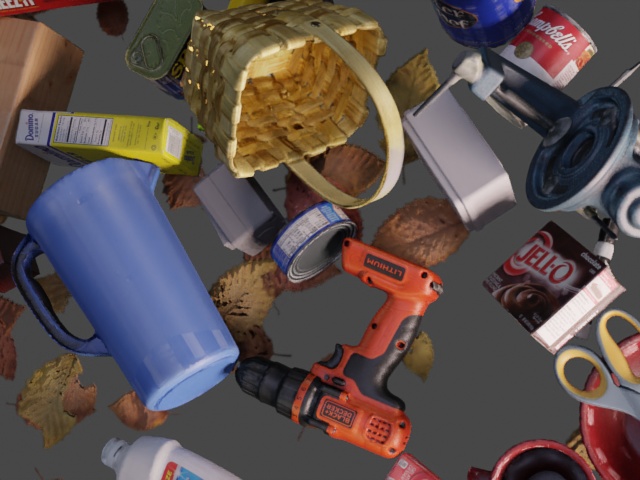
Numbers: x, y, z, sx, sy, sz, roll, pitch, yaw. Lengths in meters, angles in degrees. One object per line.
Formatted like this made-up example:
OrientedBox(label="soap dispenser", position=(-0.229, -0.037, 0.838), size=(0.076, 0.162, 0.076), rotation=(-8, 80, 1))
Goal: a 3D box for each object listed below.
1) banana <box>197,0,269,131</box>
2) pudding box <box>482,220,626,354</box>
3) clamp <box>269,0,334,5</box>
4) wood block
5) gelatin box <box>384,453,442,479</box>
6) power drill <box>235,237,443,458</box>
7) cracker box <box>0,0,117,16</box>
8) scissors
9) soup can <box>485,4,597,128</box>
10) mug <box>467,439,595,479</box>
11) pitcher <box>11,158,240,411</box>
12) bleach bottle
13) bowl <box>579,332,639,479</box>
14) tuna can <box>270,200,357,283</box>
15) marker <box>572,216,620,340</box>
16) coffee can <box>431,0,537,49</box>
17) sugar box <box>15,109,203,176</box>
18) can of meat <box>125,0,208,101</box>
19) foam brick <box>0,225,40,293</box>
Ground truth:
OrientedBox(label="banana", position=(-0.086, -0.211, 1.121), size=(0.198, 0.037, 0.070), rotation=(-67, 26, 18))
OrientedBox(label="pudding box", position=(0.210, 0.041, 0.970), size=(0.090, 0.039, 0.113), rotation=(-44, 29, 5))
OrientedBox(label="clamp", position=(-0.042, -0.288, 1.152), size=(0.172, 0.039, 0.120), rotation=(30, 93, 22))
OrientedBox(label="wood block", position=(-0.349, -0.135, 1.186), size=(0.091, 0.090, 0.206), rotation=(12, 83, 22))
OrientedBox(label="gelatin box", position=(0.083, 0.257, 1.000), size=(0.073, 0.030, 0.089), rotation=(37, 91, 21))
OrientedBox(label="power drill", position=(0.025, 0.097, 1.039), size=(0.184, 0.057, 0.187), rotation=(21, 88, 16))
OrientedBox(label="cracker box", position=(-0.279, -0.345, 1.178), size=(0.164, 0.072, 0.213), rotation=(-4, 51, 17))
OrientedBox(label="scissors", position=(0.266, 0.158, 0.911), size=(0.096, 0.016, 0.202), rotation=(-20, 72, 14))
OrientedBox(label="soup can", position=(0.207, -0.167, 1.032), size=(0.102, 0.068, 0.068), rotation=(-47, 70, 4))
OrientedBox(label="mug", position=(0.188, 0.222, 0.946), size=(0.117, 0.081, 0.093), rotation=(8, 81, 19))
OrientedBox(label="pitcher", position=(-0.194, 0.053, 1.081), size=(0.243, 0.144, 0.149), rotation=(57, 133, 16))
OrientedBox(label="bleach bottle", position=(-0.114, 0.272, 1.043), size=(0.251, 0.068, 0.102), rotation=(26, 86, 23))
OrientedBox(label="bowl", position=(0.311, 0.159, 0.936), size=(0.162, 0.055, 0.162), rotation=(-4, 77, 17))
OrientedBox(label="tuna can", position=(-0.007, 0.001, 1.053), size=(0.086, 0.086, 0.034), rotation=(-42, 69, 5))
OrientedBox(label="marker", position=(0.258, 0.034, 0.998), size=(0.020, 0.020, 0.121), rotation=(16, 84, 20))
OrientedBox(label="coffee can", position=(0.151, -0.257, 1.029), size=(0.103, 0.140, 0.103), rotation=(-4, 77, 16))
OrientedBox(label="sugar box", position=(-0.224, -0.103, 1.139), size=(0.176, 0.093, 0.048), rotation=(3, 79, 19))
OrientedBox(label="can of meat", position=(-0.151, -0.207, 1.143), size=(0.057, 0.084, 0.102), rotation=(28, 88, 20))
OrientedBox(label="foam brick", position=(-0.352, 0.020, 1.161), size=(0.051, 0.078, 0.053), rotation=(-26, 72, 9))
